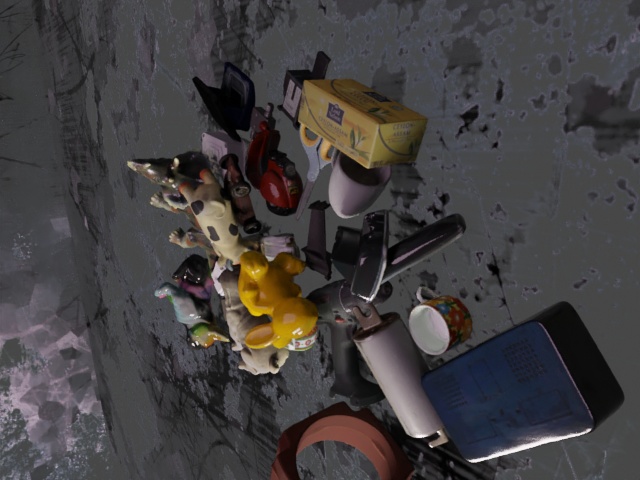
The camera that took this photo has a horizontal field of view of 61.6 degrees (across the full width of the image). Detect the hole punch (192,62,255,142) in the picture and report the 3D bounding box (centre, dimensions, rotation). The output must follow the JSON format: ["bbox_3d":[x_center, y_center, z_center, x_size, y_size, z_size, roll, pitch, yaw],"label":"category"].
[{"bbox_3d":[-0.181,-0.280,1.076,0.142,0.092,0.115,43,163,33],"label":"hole punch"}]

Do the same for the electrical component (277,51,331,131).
[{"bbox_3d":[-0.022,-0.249,0.888,0.075,0.048,0.119,54,140,27],"label":"electrical component"}]

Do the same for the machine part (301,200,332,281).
[{"bbox_3d":[-0.002,-0.003,0.951,0.084,0.039,0.138,35,130,49],"label":"machine part"}]

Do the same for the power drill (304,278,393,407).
[{"bbox_3d":[0.053,0.166,0.896,0.232,0.086,0.207,-8,98,56],"label":"power drill"}]

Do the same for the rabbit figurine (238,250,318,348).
[{"bbox_3d":[-0.075,0.114,0.926,0.173,0.122,0.162,34,105,43],"label":"rabbit figurine"}]

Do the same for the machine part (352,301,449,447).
[{"bbox_3d":[0.121,0.194,0.781,0.079,0.079,0.243,-24,97,54],"label":"machine part"}]

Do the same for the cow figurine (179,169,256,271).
[{"bbox_3d":[-0.189,-0.028,1.035,0.127,0.085,0.194,50,162,33],"label":"cow figurine"}]

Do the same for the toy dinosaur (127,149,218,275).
[{"bbox_3d":[-0.259,-0.047,1.190,0.192,0.131,0.404,14,142,46],"label":"toy dinosaur"}]

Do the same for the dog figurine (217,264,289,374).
[{"bbox_3d":[-0.136,0.156,1.074,0.173,0.121,0.190,25,136,47],"label":"dog figurine"}]

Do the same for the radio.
[{"bbox_3d":[0.237,0.182,0.660,0.131,0.073,0.229,62,144,17],"label":"radio"}]

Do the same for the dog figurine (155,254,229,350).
[{"bbox_3d":[-0.297,0.166,1.355,0.219,0.191,0.108,43,161,-4],"label":"dog figurine"}]

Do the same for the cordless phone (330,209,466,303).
[{"bbox_3d":[0.114,-0.005,0.759,0.184,0.147,0.088,-30,109,22],"label":"cordless phone"}]

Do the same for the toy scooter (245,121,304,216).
[{"bbox_3d":[-0.087,-0.137,0.988,0.184,0.075,0.135,47,139,39],"label":"toy scooter"}]

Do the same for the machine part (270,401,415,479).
[{"bbox_3d":[0.035,0.386,0.888,0.202,0.201,0.087,46,137,35],"label":"machine part"}]

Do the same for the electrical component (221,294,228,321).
[{"bbox_3d":[-0.185,0.145,1.193,0.078,0.045,0.102,-12,95,26],"label":"electrical component"}]

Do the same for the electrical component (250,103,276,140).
[{"bbox_3d":[-0.112,-0.227,1.037,0.063,0.021,0.094,48,136,34],"label":"electrical component"}]

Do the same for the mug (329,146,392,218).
[{"bbox_3d":[0.046,-0.090,0.822,0.110,0.081,0.107,54,148,22],"label":"mug"}]

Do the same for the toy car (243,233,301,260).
[{"bbox_3d":[-0.105,0.026,1.082,0.202,0.056,0.073,1,102,54],"label":"toy car"}]

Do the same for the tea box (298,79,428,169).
[{"bbox_3d":[0.056,-0.171,0.765,0.170,0.098,0.068,39,131,38],"label":"tea box"}]

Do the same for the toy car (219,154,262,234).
[{"bbox_3d":[-0.162,-0.087,1.068,0.202,0.053,0.089,83,166,-62],"label":"toy car"}]
